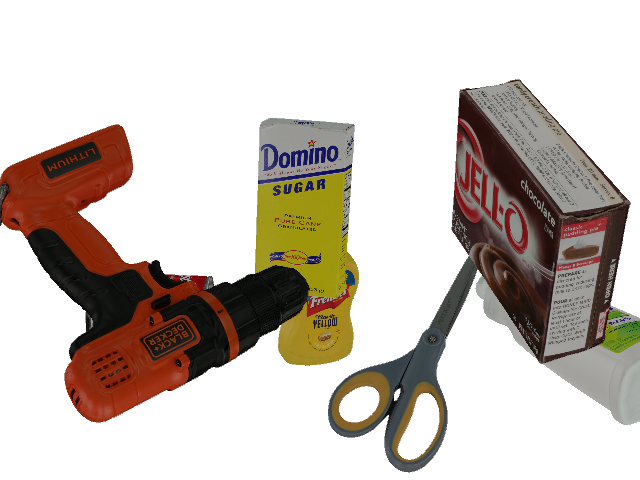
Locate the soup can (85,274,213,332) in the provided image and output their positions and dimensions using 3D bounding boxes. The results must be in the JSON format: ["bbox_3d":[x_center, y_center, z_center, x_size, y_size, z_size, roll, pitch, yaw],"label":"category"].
[{"bbox_3d":[-0.146,0.063,0.928,0.102,0.068,0.068,2,0,1],"label":"soup can"}]

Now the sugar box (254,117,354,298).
[{"bbox_3d":[-0.017,-0.034,1.093,0.093,0.176,0.048,5,16,13],"label":"sugar box"}]

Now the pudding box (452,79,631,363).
[{"bbox_3d":[0.102,-0.012,0.519,0.039,0.090,0.113,-15,41,-13],"label":"pudding box"}]

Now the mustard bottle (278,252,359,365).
[{"bbox_3d":[0.000,0.062,1.348,0.096,0.192,0.058,-5,26,-20],"label":"mustard bottle"}]

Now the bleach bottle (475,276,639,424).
[{"bbox_3d":[0.237,0.088,1.043,0.102,0.068,0.251,-16,26,-28],"label":"bleach bottle"}]

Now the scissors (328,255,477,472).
[{"bbox_3d":[0.064,0.081,0.809,0.096,0.201,0.016,6,-39,10],"label":"scissors"}]

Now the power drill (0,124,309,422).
[{"bbox_3d":[-0.122,0.012,0.736,0.184,0.188,0.057,-26,-20,-31],"label":"power drill"}]
